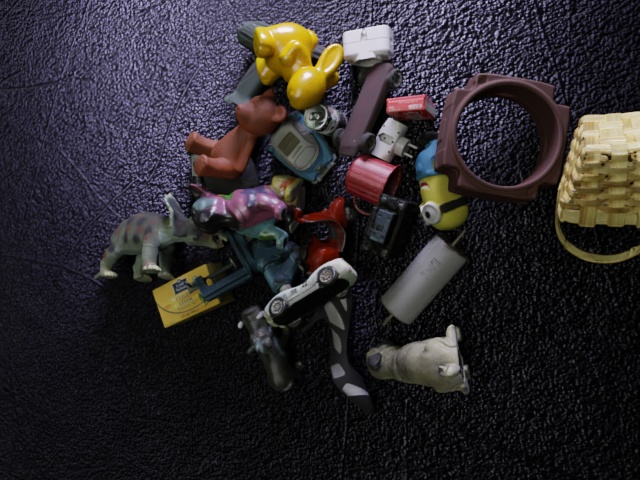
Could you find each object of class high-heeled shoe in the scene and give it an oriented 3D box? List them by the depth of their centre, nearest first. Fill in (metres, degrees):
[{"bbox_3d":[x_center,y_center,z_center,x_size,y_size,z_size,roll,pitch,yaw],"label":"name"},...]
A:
[{"bbox_3d":[0.071,0.212,1.080,0.145,0.086,0.249,-39,82,6],"label":"high-heeled shoe"}]

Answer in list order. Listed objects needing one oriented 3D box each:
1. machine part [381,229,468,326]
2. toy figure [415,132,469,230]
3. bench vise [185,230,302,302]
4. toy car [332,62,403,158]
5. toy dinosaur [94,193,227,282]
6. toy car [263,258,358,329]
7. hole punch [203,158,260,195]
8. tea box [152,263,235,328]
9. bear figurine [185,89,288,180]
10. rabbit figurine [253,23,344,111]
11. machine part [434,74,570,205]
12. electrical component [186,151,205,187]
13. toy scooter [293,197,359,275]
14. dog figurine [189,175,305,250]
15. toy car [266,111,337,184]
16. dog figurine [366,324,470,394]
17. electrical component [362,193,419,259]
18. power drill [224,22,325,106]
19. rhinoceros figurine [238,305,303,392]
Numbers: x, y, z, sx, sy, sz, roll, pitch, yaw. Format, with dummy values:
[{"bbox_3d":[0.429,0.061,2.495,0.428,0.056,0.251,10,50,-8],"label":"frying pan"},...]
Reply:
[{"bbox_3d":[0.196,0.074,1.012,0.079,0.079,0.243,44,108,17],"label":"machine part"},{"bbox_3d":[0.224,-0.108,0.996,0.089,0.082,0.180,-5,84,13],"label":"toy figure"},{"bbox_3d":[-0.159,0.064,1.127,0.241,0.128,0.224,-28,69,-9],"label":"bench vise"},{"bbox_3d":[0.094,-0.251,1.048,0.089,0.053,0.202,18,85,37],"label":"toy car"},{"bbox_3d":[-0.415,-0.002,1.270,0.405,0.131,0.192,-4,72,32],"label":"toy dinosaur"},{"bbox_3d":[-0.020,0.108,1.044,0.202,0.073,0.056,-33,47,13],"label":"toy car"},{"bbox_3d":[-0.197,-0.143,1.191,0.116,0.092,0.142,-18,80,-6],"label":"hole punch"},{"bbox_3d":[-0.292,0.127,1.237,0.170,0.068,0.098,-27,80,23],"label":"tea box"},{"bbox_3d":[-0.162,-0.215,1.068,0.195,0.132,0.120,-50,48,29],"label":"bear figurine"},{"bbox_3d":[-0.036,-0.318,1.025,0.162,0.121,0.173,-12,61,-17],"label":"rabbit figurine"},{"bbox_3d":[0.306,-0.170,0.914,0.202,0.087,0.201,10,89,-1],"label":"machine part"},{"bbox_3d":[-0.285,-0.162,1.232,0.045,0.078,0.102,-2,96,0],"label":"electrical component"},{"bbox_3d":[-0.002,-0.003,1.071,0.075,0.135,0.183,21,98,59],"label":"toy scooter"},{"bbox_3d":[-0.156,-0.072,1.100,0.219,0.191,0.108,13,132,13],"label":"dog figurine"},{"bbox_3d":[-0.049,-0.192,1.105,0.109,0.103,0.162,-46,72,19],"label":"toy car"},{"bbox_3d":[0.167,0.230,0.983,0.191,0.172,0.121,-12,75,17],"label":"dog figurine"},{"bbox_3d":[0.132,-0.026,1.009,0.058,0.134,0.114,20,101,23],"label":"electrical component"},{"bbox_3d":[-0.102,-0.348,1.139,0.232,0.086,0.207,35,109,18],"label":"power drill"},{"bbox_3d":[-0.109,0.228,1.134,0.073,0.112,0.190,-24,89,25],"label":"rhinoceros figurine"}]
